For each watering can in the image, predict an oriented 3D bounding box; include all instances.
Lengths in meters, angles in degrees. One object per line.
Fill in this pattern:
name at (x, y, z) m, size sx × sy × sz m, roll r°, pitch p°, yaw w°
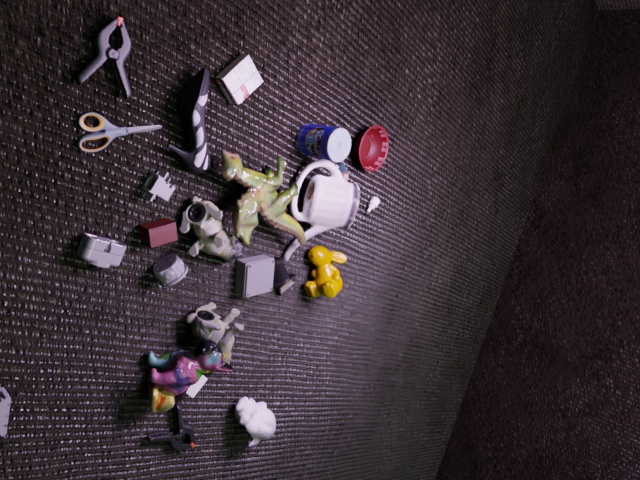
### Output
watering can at (0.005, -0.083, 1.655) m, size 0.224 × 0.105 × 0.344 m, roll 10°, pitch 103°, yaw -18°

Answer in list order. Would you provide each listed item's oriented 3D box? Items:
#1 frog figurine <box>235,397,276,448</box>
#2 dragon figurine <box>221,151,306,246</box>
frog figurine at (-0.209, 0.569, 1.664) m, size 0.139 × 0.122 × 0.157 m, roll -55°, pitch 138°, yaw -68°
dragon figurine at (-0.164, -0.083, 1.450) m, size 0.247 × 0.122 × 0.402 m, roll -46°, pitch 126°, yaw -36°
